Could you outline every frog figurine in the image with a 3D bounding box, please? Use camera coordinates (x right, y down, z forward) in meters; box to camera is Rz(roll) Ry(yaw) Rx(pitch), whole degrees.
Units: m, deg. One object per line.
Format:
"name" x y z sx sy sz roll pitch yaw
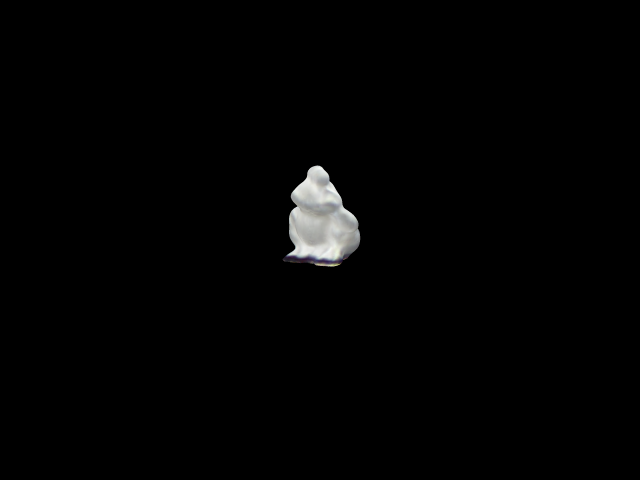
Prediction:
"frog figurine" 0.003 -0.043 0.850 0.123 0.159 0.138 -4 8 -33
